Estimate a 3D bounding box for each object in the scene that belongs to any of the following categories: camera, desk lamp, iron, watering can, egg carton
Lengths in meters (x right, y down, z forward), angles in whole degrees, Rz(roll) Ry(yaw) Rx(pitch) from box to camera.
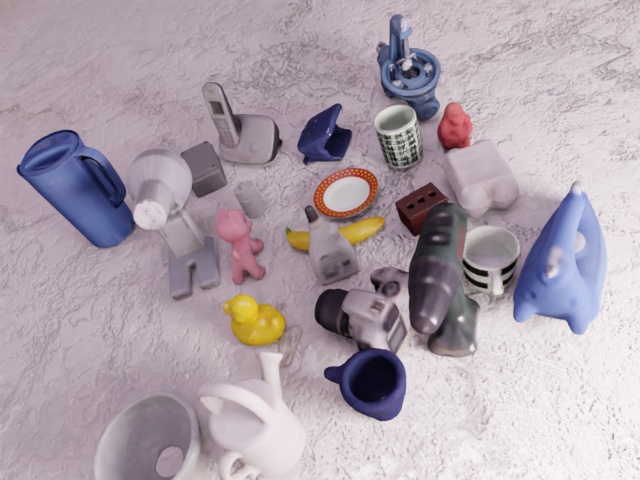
[{"bbox_3d":[0.067,0.102,0.880,0.136,0.101,0.143,15,58,31],"label":"camera"},{"bbox_3d":[-0.274,-0.037,1.060,0.118,0.214,0.203,-21,46,4],"label":"desk lamp"},{"bbox_3d":[0.354,-0.001,0.824,0.118,0.142,0.258,9,55,29],"label":"iron"},{"bbox_3d":[-0.096,0.231,0.768,0.100,0.194,0.172,-13,47,12],"label":"watering can"},{"bbox_3d":[0.279,-0.110,0.999,0.107,0.070,0.150,-19,47,6],"label":"egg carton"}]

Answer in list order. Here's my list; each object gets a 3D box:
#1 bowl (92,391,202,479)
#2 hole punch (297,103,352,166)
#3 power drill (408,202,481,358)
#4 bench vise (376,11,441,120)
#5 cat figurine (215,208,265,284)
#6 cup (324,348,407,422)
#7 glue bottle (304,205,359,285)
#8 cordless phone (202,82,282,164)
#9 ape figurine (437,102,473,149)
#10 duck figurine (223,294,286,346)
[{"bbox_3d":[-0.239,0.313,0.837,0.167,0.075,0.167,-11,48,13],"label":"bowl"},{"bbox_3d":[0.003,-0.222,1.193,0.100,0.091,0.109,1,51,23],"label":"hole punch"},{"bbox_3d":[0.172,0.072,0.788,0.075,0.209,0.229,-2,51,21],"label":"power drill"},{"bbox_3d":[0.155,-0.368,1.169,0.121,0.220,0.206,-41,48,-15],"label":"bench vise"},{"bbox_3d":[-0.153,-0.002,1.047,0.067,0.118,0.127,-18,47,7],"label":"cat figurine"},{"bbox_3d":[0.068,0.208,0.791,0.117,0.095,0.092,3,52,24],"label":"cup"},{"bbox_3d":[0.009,0.003,0.938,0.078,0.173,0.037,-21,46,4],"label":"glue bottle"},{"bbox_3d":[-0.171,-0.253,1.225,0.147,0.185,0.094,6,54,27],"label":"cordless phone"},{"bbox_3d":[0.256,-0.220,1.088,0.078,0.092,0.076,-39,48,-13],"label":"ape figurine"},{"bbox_3d":[-0.113,0.124,0.943,0.104,0.086,0.077,8,54,27],"label":"duck figurine"}]
